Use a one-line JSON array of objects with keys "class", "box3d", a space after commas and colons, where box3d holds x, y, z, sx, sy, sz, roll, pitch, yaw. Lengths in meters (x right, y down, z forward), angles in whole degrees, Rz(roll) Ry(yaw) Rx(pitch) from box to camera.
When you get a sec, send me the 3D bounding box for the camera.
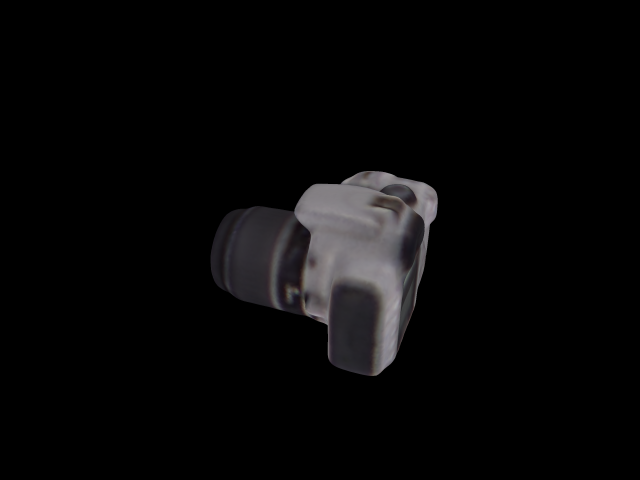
[{"class": "camera", "box3d": [0.004, 0.001, 0.400, 0.136, 0.101, 0.143, 11, 36, 16]}]
